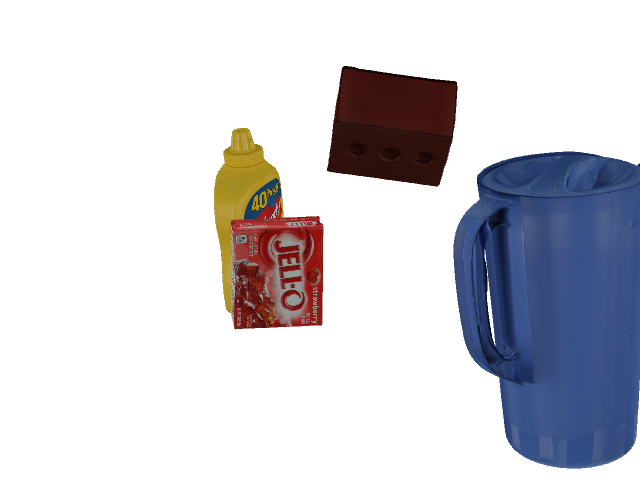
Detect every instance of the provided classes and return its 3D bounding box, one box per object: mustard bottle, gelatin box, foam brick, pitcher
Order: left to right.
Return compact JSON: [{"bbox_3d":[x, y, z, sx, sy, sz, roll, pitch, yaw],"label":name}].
[{"bbox_3d":[-0.073,-0.024,1.119,0.058,0.192,0.096,8,26,28],"label":"mustard bottle"},{"bbox_3d":[-0.035,0.026,0.861,0.073,0.089,0.030,-2,22,-9],"label":"gelatin box"},{"bbox_3d":[0.047,-0.075,0.705,0.078,0.051,0.053,7,-37,-2],"label":"foam brick"},{"bbox_3d":[0.190,0.058,0.857,0.149,0.243,0.145,-2,18,12],"label":"pitcher"}]
